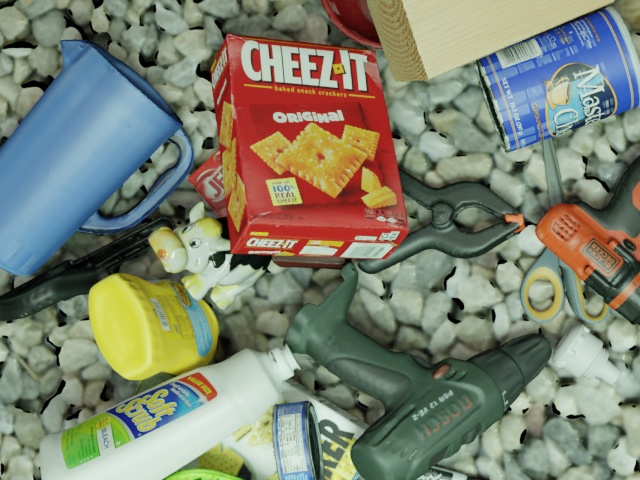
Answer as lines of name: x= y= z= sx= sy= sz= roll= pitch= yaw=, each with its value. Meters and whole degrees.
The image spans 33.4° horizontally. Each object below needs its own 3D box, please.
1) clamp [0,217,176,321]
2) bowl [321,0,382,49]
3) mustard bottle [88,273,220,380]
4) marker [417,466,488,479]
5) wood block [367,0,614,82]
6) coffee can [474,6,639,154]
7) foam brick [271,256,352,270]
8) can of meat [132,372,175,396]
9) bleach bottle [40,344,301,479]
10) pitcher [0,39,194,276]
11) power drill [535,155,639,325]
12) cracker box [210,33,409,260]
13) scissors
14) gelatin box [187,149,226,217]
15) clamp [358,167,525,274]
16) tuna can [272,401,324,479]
clamp: x=-0.260 y=0.043 z=1.097 sx=0.210 sy=0.164 sz=0.036 roll=-23 pitch=102 yaw=15
bowl: x=0.080 y=-0.269 z=1.115 sx=0.162 sy=0.055 sz=0.162 roll=-1 pitch=82 yaw=10
mustard bottle: x=-0.147 y=0.085 z=1.036 sx=0.058 sy=0.191 sz=0.096 roll=-30 pitch=75 yaw=15
marker: x=0.112 y=0.232 z=1.053 sx=0.121 sy=0.020 sz=0.020 roll=13 pitch=84 yaw=12
wood block: x=0.162 y=-0.232 z=1.029 sx=0.206 sy=0.090 sz=0.091 roll=-24 pitch=103 yaw=-13
coffee can: x=0.233 y=-0.156 z=1.045 sx=0.140 sy=0.102 sz=0.103 roll=-19 pitch=79 yaw=7
foam brick: x=-0.007 y=0.001 z=1.094 sx=0.078 sy=0.051 sz=0.053 roll=2 pitch=82 yaw=11
can of meat: x=-0.158 y=0.184 z=1.078 sx=0.057 sy=0.084 sz=0.102 roll=24 pitch=87 yaw=13
bleach bottle: x=-0.135 y=0.166 z=0.993 sx=0.251 sy=0.103 sz=0.068 roll=-30 pitch=118 yaw=-1
pitcher: x=-0.260 y=-0.075 z=1.123 sx=0.243 sy=0.144 sz=0.149 roll=-48 pitch=64 yaw=5
power drill: x=0.330 y=-0.013 z=1.022 sx=0.184 sy=0.057 sz=0.187 roll=42 pitch=85 yaw=9
cracker box: x=-0.012 y=-0.091 z=1.037 sx=0.164 sy=0.072 sz=0.214 roll=3 pitch=62 yaw=-21
scissors: x=0.224 y=-0.004 z=1.068 sx=0.096 sy=0.016 sz=0.202 roll=-22 pitch=79 yaw=3
gelatin box: x=-0.084 y=-0.066 z=1.129 sx=0.089 sy=0.030 sz=0.073 roll=-42 pitch=76 yaw=2
clamp: x=0.119 y=-0.031 z=1.083 sx=0.171 sy=0.039 sz=0.120 roll=-6 pitch=84 yaw=10
tuna can: x=-0.019 y=0.192 z=0.981 sx=0.034 sy=0.086 sz=0.086 roll=-9 pitch=80 yaw=6
